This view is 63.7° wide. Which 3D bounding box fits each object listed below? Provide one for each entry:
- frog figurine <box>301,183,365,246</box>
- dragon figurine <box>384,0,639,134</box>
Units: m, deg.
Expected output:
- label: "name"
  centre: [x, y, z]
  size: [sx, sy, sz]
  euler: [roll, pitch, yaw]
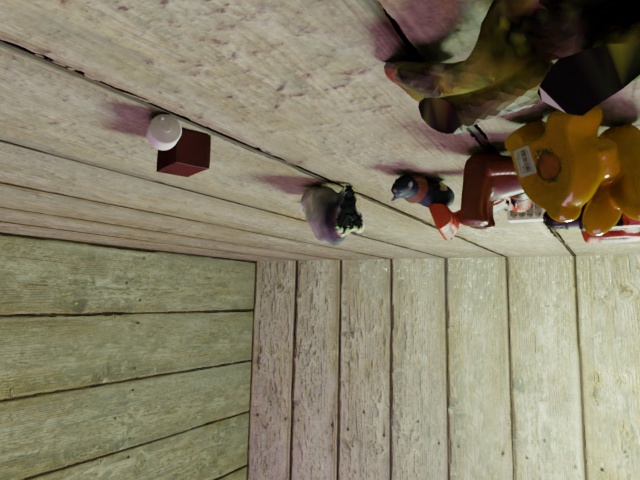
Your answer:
- label: "frog figurine"
  centre: [0.003, -0.055, 1.101]
  size: [0.159, 0.125, 0.135]
  euler: [6, 145, 46]
- label: "dragon figurine"
  centre: [0.217, -0.152, 0.367]
  size: [0.409, 0.121, 0.245]
  euler: [-1, -170, 36]
